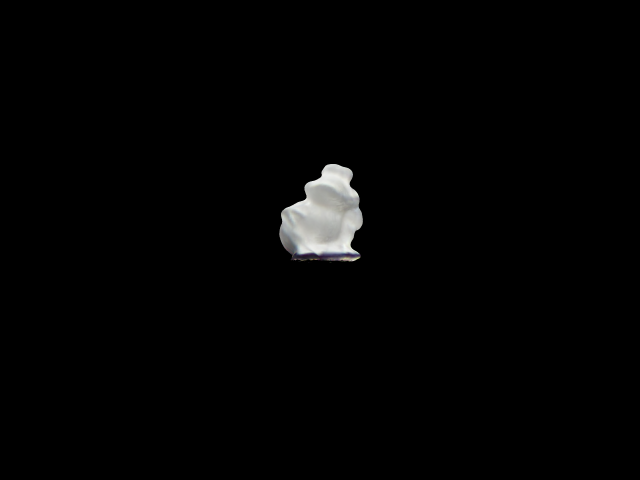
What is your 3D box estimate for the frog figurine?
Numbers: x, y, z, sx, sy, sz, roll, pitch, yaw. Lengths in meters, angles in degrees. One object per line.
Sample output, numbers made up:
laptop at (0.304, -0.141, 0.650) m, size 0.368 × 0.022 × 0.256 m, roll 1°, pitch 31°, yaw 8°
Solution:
frog figurine at (0.003, -0.043, 0.850) m, size 0.137 × 0.160 × 0.122 m, roll 0°, pitch -8°, yaw 0°
